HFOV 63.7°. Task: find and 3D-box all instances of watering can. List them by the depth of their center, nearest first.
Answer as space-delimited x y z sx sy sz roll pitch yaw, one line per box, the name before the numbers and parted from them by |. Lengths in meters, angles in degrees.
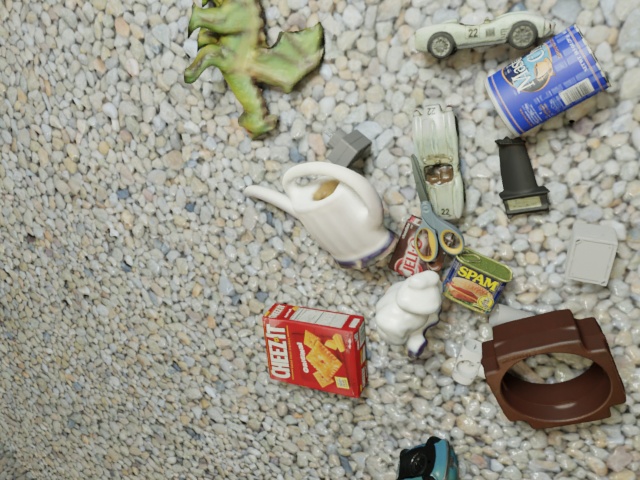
watering can | 0.003 -0.048 0.960 0.347 0.106 0.221 -2 132 54

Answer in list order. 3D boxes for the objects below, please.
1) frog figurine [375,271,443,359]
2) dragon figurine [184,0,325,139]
frog figurine | 0.152 0.109 0.895 0.124 0.138 0.156 40 161 40
dragon figurine | -0.108 -0.371 0.914 0.243 0.125 0.402 16 119 -2
